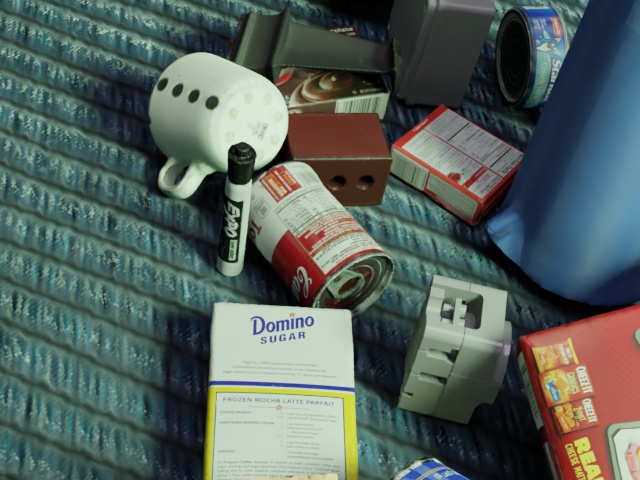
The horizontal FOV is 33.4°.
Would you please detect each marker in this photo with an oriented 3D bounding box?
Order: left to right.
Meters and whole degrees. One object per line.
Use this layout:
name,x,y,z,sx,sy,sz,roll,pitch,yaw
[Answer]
marker,-0.056,-0.020,0.715,0.020,0.121,0.020,5,49,-6

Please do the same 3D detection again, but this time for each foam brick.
foam brick,0.009,-0.061,0.807,0.078,0.053,0.051,-2,50,-11

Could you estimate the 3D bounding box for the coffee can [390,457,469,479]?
coffee can,0.093,0.190,0.549,0.140,0.103,0.102,25,47,34

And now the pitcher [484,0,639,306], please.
pitcher,0.225,-0.082,0.738,0.145,0.243,0.149,29,45,18

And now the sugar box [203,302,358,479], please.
sugar box,-0.025,0.121,0.650,0.093,0.048,0.176,4,46,-5

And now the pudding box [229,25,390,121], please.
pudding box,-0.011,-0.130,0.873,0.113,0.039,0.090,-9,51,-17

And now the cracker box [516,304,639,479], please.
cracker box,0.239,0.111,0.615,0.214,0.072,0.164,-16,72,4

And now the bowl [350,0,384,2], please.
bowl,0.039,-0.270,0.992,0.162,0.055,0.162,5,49,-6

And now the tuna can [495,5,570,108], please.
tuna can,0.177,-0.153,0.896,0.033,0.086,0.086,-3,50,-11

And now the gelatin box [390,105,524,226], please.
gelatin box,0.108,-0.060,0.840,0.089,0.030,0.073,35,51,19

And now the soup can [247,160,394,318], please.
soup can,-0.005,0.001,0.742,0.068,0.068,0.102,-23,56,-27

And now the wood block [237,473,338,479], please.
wood block,-0.029,0.224,0.498,0.090,0.091,0.206,-2,65,-10
